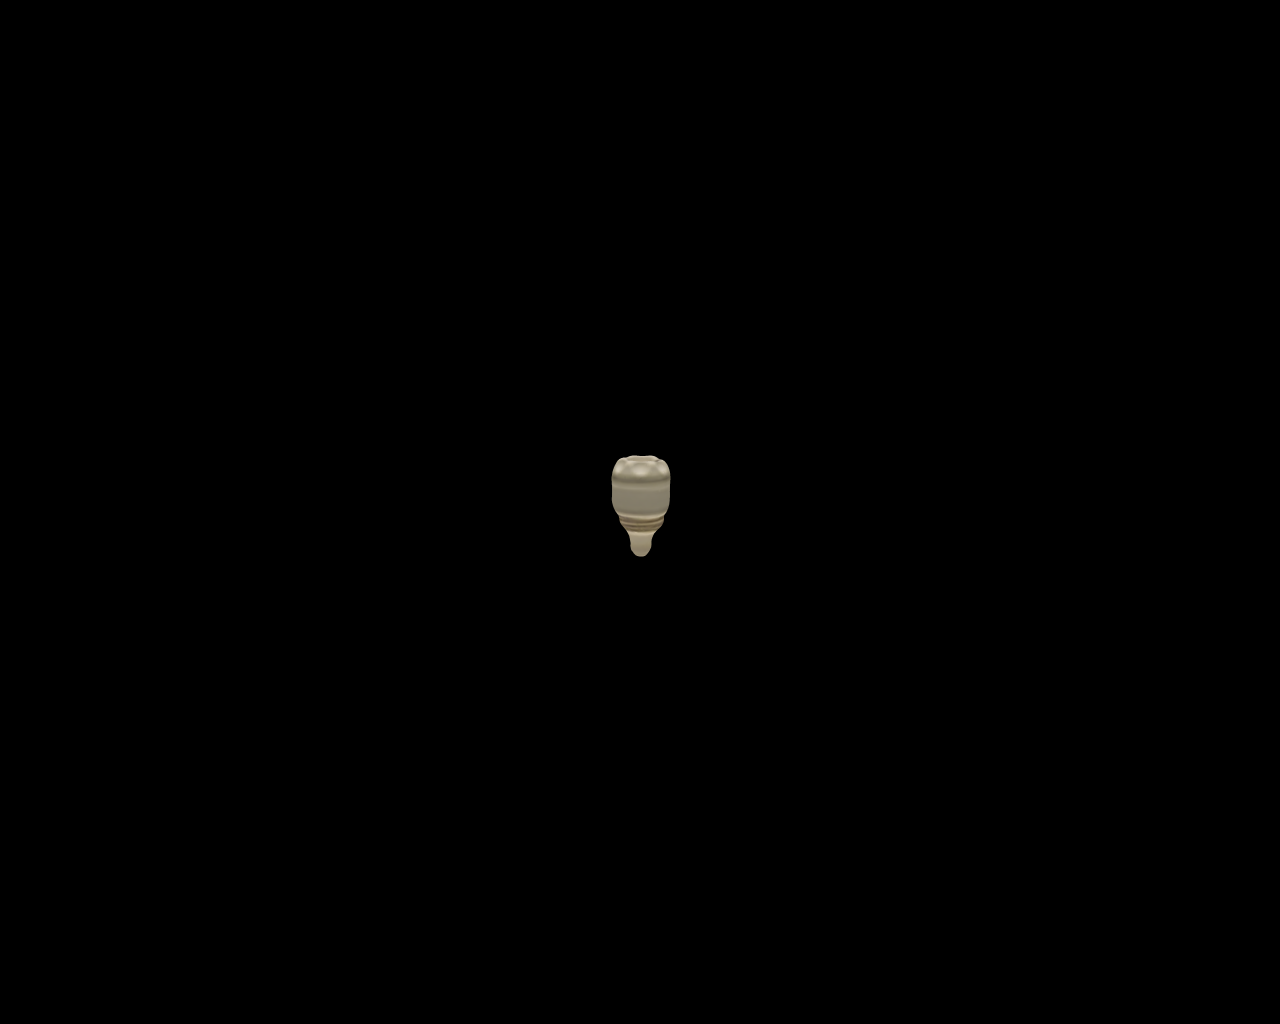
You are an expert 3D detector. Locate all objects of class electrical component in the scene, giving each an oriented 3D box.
[{"bbox_3d":[0.001,-0.003,0.650,0.035,0.061,0.035,0,12,0],"label":"electrical component"}]
